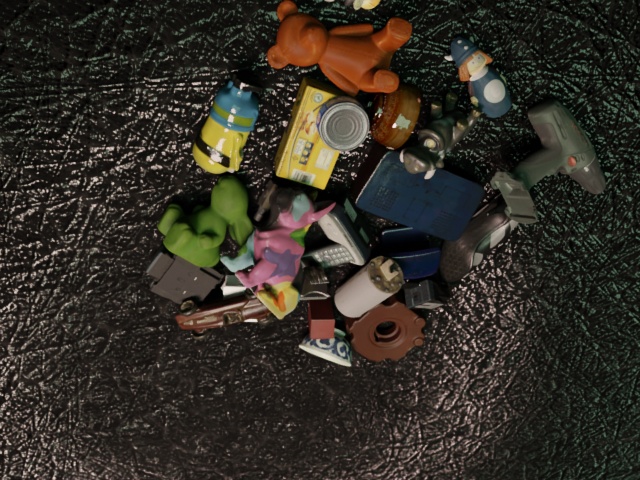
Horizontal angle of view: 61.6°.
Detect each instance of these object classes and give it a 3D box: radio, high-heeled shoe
[{"bbox_3d":[0.185,-0.094,1.017,0.229,0.073,0.131,18,116,-18],"label":"radio"},{"bbox_3d":[0.341,-0.010,1.103,0.145,0.086,0.248,-19,150,-33],"label":"high-heeled shoe"}]

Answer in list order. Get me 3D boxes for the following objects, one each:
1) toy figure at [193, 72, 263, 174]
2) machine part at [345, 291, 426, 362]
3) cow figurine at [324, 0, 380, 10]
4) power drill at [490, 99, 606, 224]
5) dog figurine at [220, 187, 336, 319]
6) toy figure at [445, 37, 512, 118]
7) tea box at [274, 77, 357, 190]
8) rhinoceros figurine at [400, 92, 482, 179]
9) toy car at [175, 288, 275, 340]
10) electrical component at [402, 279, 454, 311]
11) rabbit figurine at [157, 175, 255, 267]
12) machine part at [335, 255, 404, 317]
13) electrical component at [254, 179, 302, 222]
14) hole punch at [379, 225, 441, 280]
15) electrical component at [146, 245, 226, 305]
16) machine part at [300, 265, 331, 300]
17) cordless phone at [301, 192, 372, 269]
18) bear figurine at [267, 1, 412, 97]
[{"bbox_3d":[-0.157,-0.197,0.914,0.089,0.082,0.180,21,121,-5],"label":"toy figure"},{"bbox_3d":[0.146,0.193,1.192,0.179,0.056,0.179,-2,121,-3],"label":"machine part"},{"bbox_3d":[0.022,-0.393,0.805,0.167,0.098,0.068,12,112,-13],"label":"cow figurine"},{"bbox_3d":[0.425,-0.122,0.984,0.207,0.086,0.231,-40,112,-9],"label":"power drill"},{"bbox_3d":[-0.054,0.010,0.965,0.219,0.109,0.191,-44,122,-5],"label":"dog figurine"},{"bbox_3d":[0.277,-0.282,0.924,0.154,0.058,0.064,47,68,-25],"label":"toy figure"},{"bbox_3d":[-0.010,-0.185,0.942,0.098,0.068,0.169,16,116,-17],"label":"tea box"},{"bbox_3d":[0.202,-0.176,0.917,0.073,0.190,0.112,37,138,11],"label":"rhinoceros figurine"},{"bbox_3d":[-0.186,0.147,1.069,0.202,0.053,0.089,-14,131,1],"label":"toy car"},{"bbox_3d":[0.214,0.113,1.123,0.119,0.048,0.075,11,153,-37],"label":"electrical component"},{"bbox_3d":[-0.188,-0.033,0.991,0.159,0.121,0.170,39,95,-29],"label":"rabbit figurine"},{"bbox_3d":[0.094,0.096,1.066,0.079,0.079,0.243,17,151,-15],"label":"machine part"},{"bbox_3d":[-0.074,-0.078,1.005,0.078,0.045,0.102,13,114,-29],"label":"electrical component"},{"bbox_3d":[0.181,0.039,1.087,0.142,0.092,0.115,-10,125,-4],"label":"hole punch"},{"bbox_3d":[-0.273,0.067,1.072,0.134,0.058,0.115,31,111,-22],"label":"electrical component"},{"bbox_3d":[-0.014,0.094,1.098,0.084,0.039,0.138,7,153,-5],"label":"machine part"},{"bbox_3d":[-0.003,-0.003,1.055,0.184,0.089,0.146,-18,123,27],"label":"cordless phone"},{"bbox_3d":[0.025,-0.306,0.845,0.196,0.132,0.120,16,91,-20],"label":"bear figurine"}]
